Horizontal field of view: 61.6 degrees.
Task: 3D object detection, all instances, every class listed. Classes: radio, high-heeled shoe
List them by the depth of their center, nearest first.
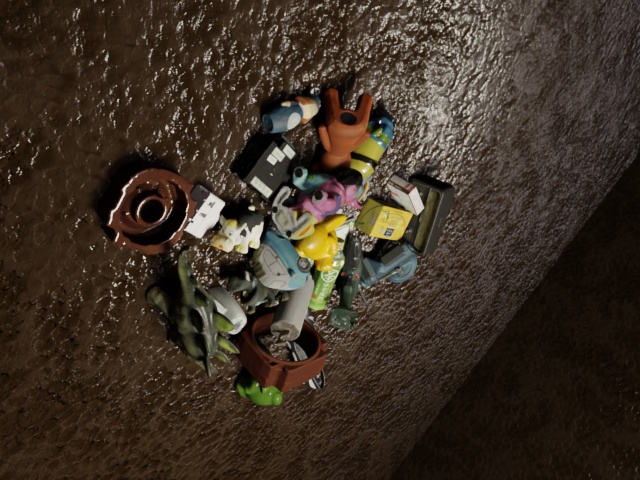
[{"bbox_3d":[-0.027,0.314,1.546,0.086,0.145,0.248,-21,134,-40],"label":"high-heeled shoe"},{"bbox_3d":[0.315,-0.078,1.644,0.073,0.131,0.229,-15,128,-42],"label":"radio"}]

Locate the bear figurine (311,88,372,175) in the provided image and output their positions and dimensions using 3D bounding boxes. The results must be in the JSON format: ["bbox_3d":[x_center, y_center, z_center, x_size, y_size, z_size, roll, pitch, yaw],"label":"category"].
[{"bbox_3d":[0.048,-0.235,1.249,0.195,0.120,0.132,108,-14,-63],"label":"bear figurine"}]

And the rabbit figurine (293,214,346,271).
[{"bbox_3d":[-0.003,-0.004,1.307,0.162,0.122,0.173,-57,168,4],"label":"rabbit figurine"}]

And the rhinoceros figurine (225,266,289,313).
[{"bbox_3d":[-0.148,0.113,1.283,0.190,0.073,0.112,4,69,-63],"label":"rhinoceros figurine"}]

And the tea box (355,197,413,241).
[{"bbox_3d":[0.188,-0.059,1.567,0.169,0.068,0.098,5,113,-51],"label":"tea box"}]

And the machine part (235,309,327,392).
[{"bbox_3d":[-0.099,0.275,1.379,0.201,0.202,0.087,-13,135,-43],"label":"machine part"}]

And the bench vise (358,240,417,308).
[{"bbox_3d":[0.219,0.097,1.671,0.223,0.129,0.240,-48,148,13],"label":"bench vise"}]

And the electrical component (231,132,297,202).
[{"bbox_3d":[-0.111,-0.163,1.151,0.134,0.058,0.114,-52,147,-4],"label":"electrical component"}]

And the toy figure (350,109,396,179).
[{"bbox_3d":[0.126,-0.236,1.340,0.180,0.089,0.082,-52,136,-2],"label":"toy figure"}]

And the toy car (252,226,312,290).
[{"bbox_3d":[-0.101,0.054,1.238,0.103,0.161,0.109,-36,-177,-40],"label":"toy car"}]

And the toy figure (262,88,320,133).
[{"bbox_3d":[-0.052,-0.270,1.140,0.154,0.058,0.064,-31,176,-32],"label":"toy figure"}]

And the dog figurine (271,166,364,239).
[{"bbox_3d":[0.009,-0.086,1.230,0.191,0.109,0.219,-53,155,21],"label":"dog figurine"}]

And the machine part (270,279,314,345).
[{"bbox_3d":[-0.070,0.167,1.373,0.243,0.079,0.079,-73,161,-44],"label":"machine part"}]

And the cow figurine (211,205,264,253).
[{"bbox_3d":[-0.169,-0.026,1.140,0.167,0.068,0.098,-29,139,-76],"label":"cow figurine"}]

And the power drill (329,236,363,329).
[{"bbox_3d":[0.076,0.130,1.511,0.231,0.086,0.207,95,0,-51],"label":"power drill"}]

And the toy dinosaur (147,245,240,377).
[{"bbox_3d":[-0.258,0.157,1.115,0.105,0.199,0.470,-38,142,-28],"label":"toy dinosaur"}]

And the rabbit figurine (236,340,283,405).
[{"bbox_3d":[-0.161,0.358,1.445,0.121,0.159,0.170,-22,118,-25],"label":"rabbit figurine"}]

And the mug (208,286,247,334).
[{"bbox_3d":[-0.222,0.159,1.233,0.081,0.107,0.109,-45,145,-17],"label":"mug"}]

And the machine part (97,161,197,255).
[{"bbox_3d":[-0.319,-0.060,0.995,0.179,0.056,0.179,-28,135,-33],"label":"machine part"}]
